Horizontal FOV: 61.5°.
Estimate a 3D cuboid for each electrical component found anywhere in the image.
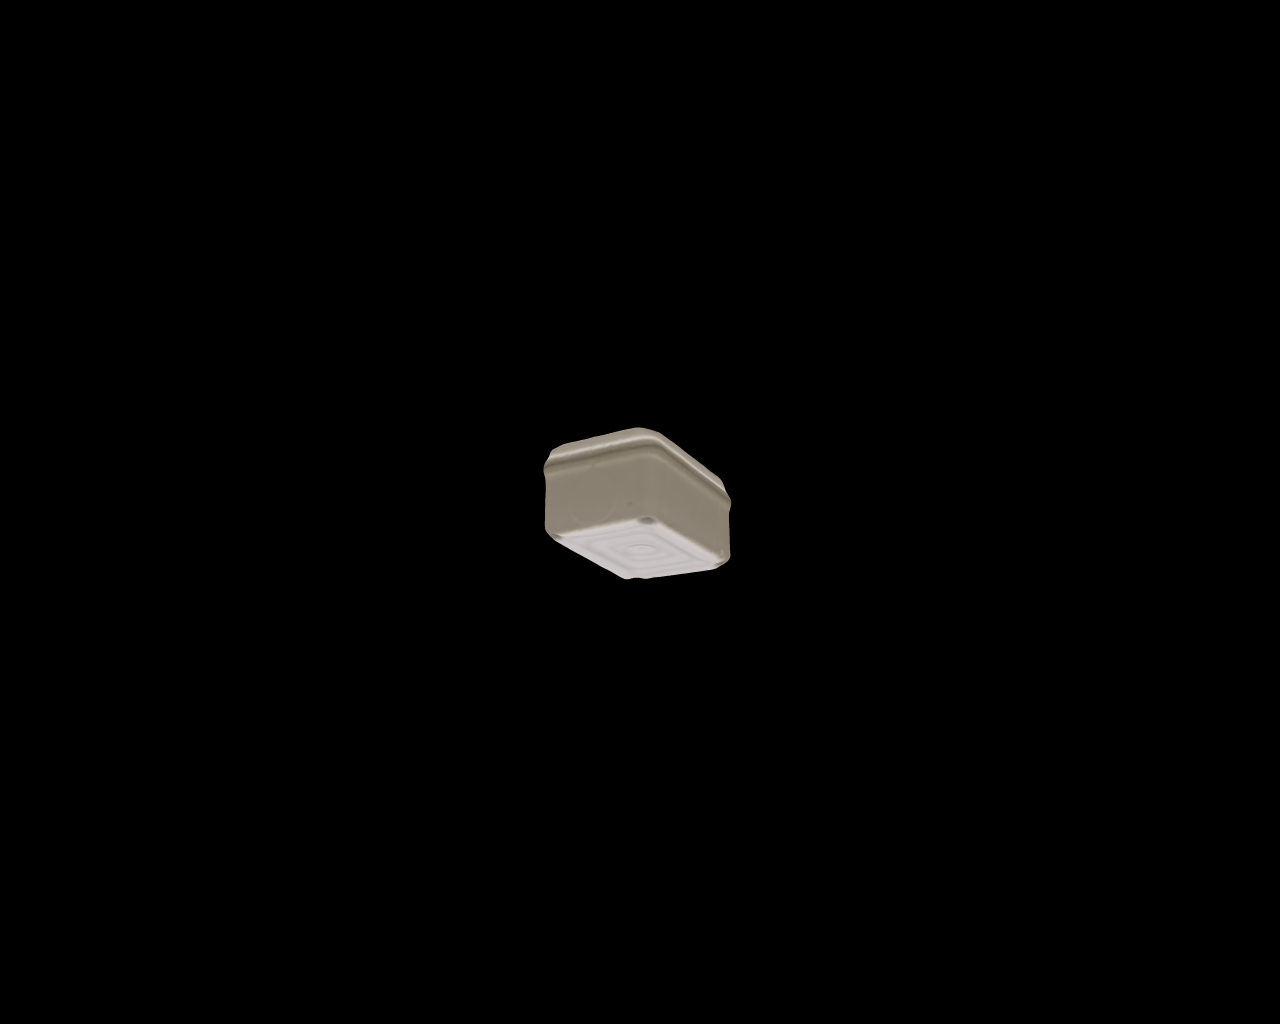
[{"bbox_3d":[0.001,-0.003,0.650,0.078,0.057,0.113,-10,-22,26],"label":"electrical component"}]
